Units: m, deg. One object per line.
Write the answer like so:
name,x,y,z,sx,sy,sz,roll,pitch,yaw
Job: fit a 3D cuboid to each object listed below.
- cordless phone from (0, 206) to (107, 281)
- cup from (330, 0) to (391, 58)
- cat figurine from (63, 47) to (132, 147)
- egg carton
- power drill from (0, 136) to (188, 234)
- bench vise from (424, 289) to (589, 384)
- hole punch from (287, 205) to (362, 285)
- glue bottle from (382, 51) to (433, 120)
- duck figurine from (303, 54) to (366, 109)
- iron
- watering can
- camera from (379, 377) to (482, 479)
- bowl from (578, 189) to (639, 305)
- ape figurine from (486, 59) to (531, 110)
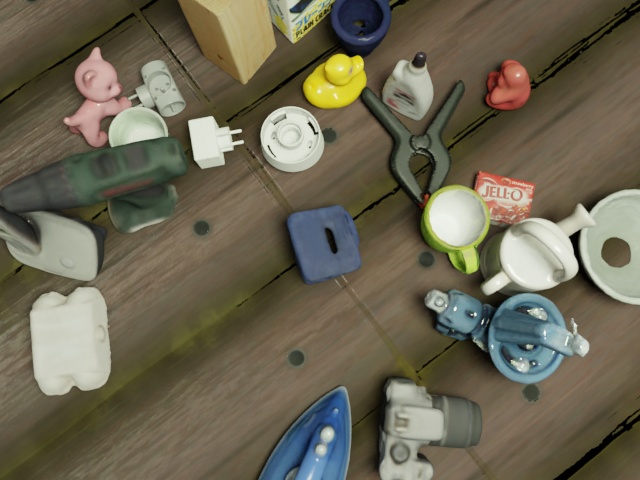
cordless phone,-0.395,-0.005,0.805,0.147,0.185,0.094,13,81,3
cup,0.071,-0.338,0.897,0.091,0.095,0.118,43,84,7
cat figurine,-0.346,-0.220,0.872,0.067,0.118,0.128,30,83,6
egg carton,-0.362,0.147,0.838,0.107,0.069,0.150,-10,81,-1
power drill,-0.288,-0.070,0.802,0.229,0.208,0.075,-21,81,-2
bench vise,0.244,0.127,0.758,0.207,0.220,0.121,5,81,2
hole punch,0.008,0.003,0.846,0.101,0.091,0.108,-18,81,-2
glue bottle,0.134,-0.232,0.840,0.078,0.173,0.037,26,82,5
duck figurine,0.023,-0.254,0.889,0.104,0.086,0.077,-21,81,-2
iron,-0.021,0.323,0.769,0.118,0.141,0.258,23,82,5
watering can,0.297,0.014,0.788,0.101,0.194,0.173,31,83,6
camera,0.153,0.269,0.796,0.136,0.101,0.143,5,81,2
bowl,0.454,0.015,0.846,0.167,0.075,0.167,0,81,1
ape figurine,0.292,-0.243,0.881,0.076,0.092,0.078,44,84,7
